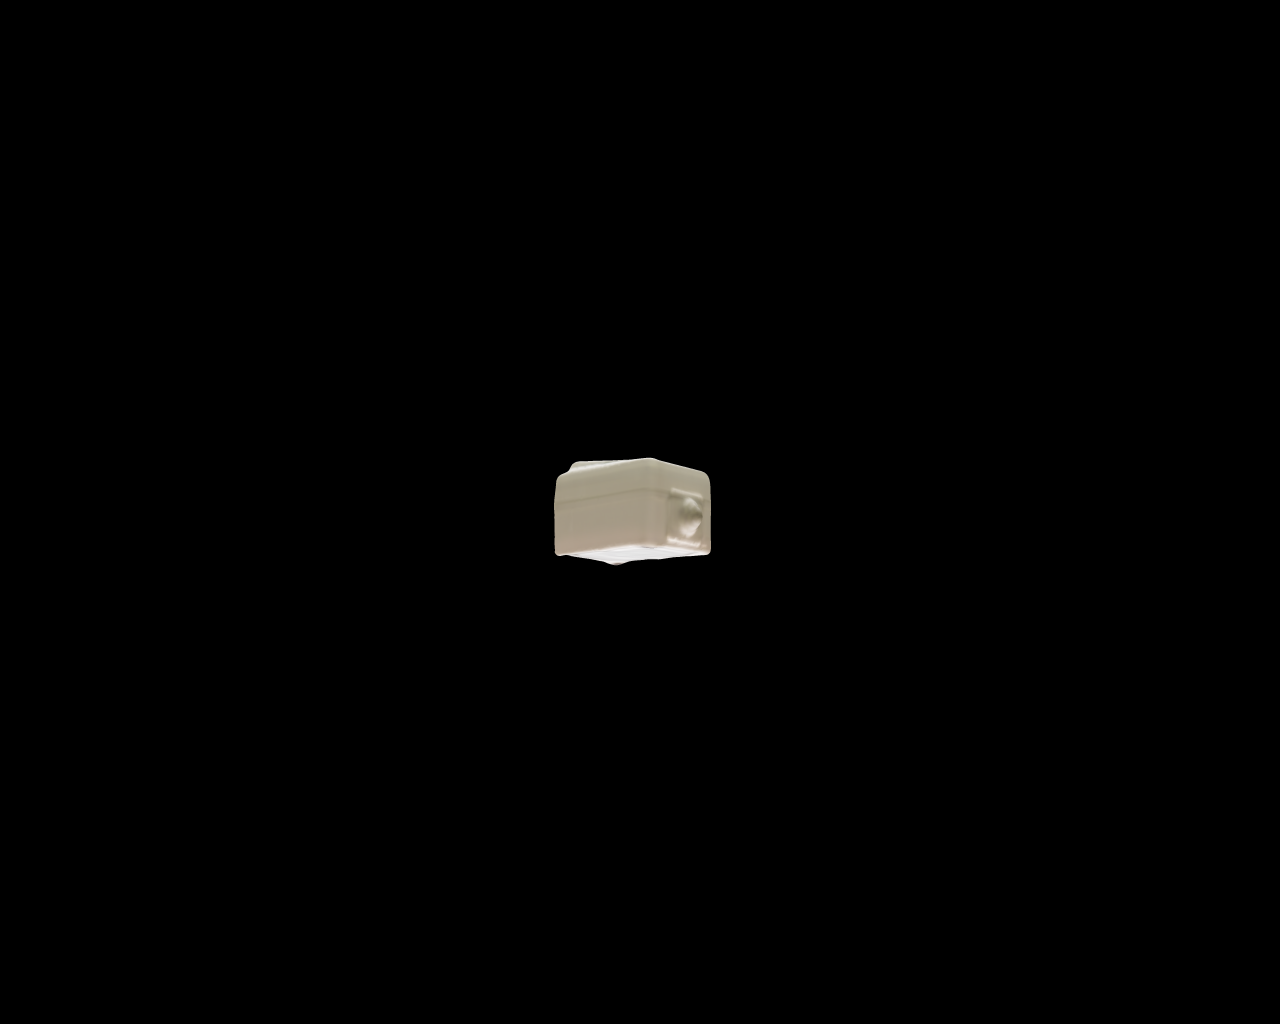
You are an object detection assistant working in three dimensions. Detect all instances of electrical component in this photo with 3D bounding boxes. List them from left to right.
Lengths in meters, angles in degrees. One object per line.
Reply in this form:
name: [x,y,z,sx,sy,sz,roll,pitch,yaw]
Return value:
electrical component: [0.001,-0.003,0.650,0.096,0.061,0.062,-8,-13,39]
